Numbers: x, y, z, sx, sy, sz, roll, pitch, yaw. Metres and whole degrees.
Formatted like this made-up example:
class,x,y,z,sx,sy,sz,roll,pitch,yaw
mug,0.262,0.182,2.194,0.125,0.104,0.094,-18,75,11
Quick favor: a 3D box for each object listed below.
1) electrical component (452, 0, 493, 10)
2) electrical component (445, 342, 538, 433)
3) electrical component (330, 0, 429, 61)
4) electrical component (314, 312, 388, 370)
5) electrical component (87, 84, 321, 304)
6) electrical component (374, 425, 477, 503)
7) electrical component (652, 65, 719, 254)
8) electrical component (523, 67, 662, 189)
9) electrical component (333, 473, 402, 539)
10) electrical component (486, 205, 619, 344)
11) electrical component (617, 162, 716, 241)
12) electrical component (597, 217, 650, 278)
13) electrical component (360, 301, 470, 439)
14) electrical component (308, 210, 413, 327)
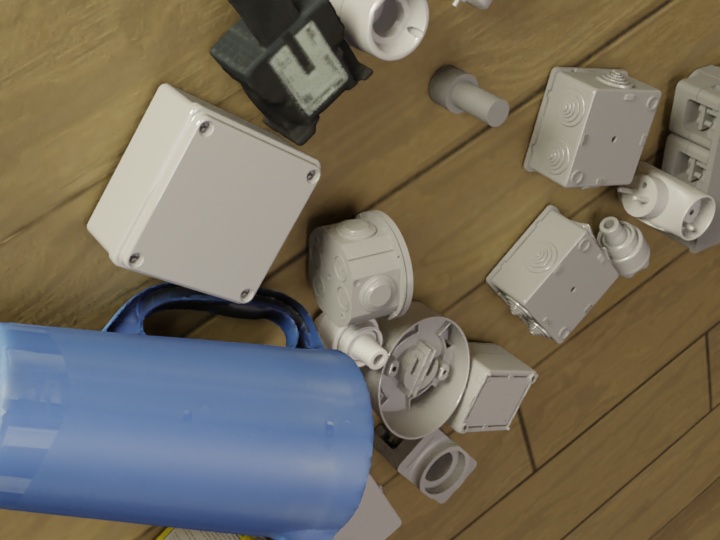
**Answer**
class,x,y,z,sx,sy,sz,roll,pitch,yaw
electrical component,0.087,-0.214,0.730,0.040,0.040,0.078,28,98,-46
electrical component,0.104,0.100,0.940,0.096,0.061,0.061,7,113,-50
electrical component,0.012,-0.166,0.696,0.055,0.047,0.055,-20,128,-28
electrical component,-0.003,0.053,0.815,0.043,0.062,0.043,-20,128,-28
electrical component,-0.097,-0.045,0.680,0.109,0.056,0.108,21,103,-45
electrical component,0.057,0.161,0.940,0.050,0.056,0.089,-48,136,-3
electrical component,0.324,-0.104,0.979,0.089,0.062,0.150,-20,128,-29
electrical component,0.190,-0.114,0.873,0.100,0.048,0.099,-6,120,-37
electrical component,-0.024,0.209,0.911,0.100,0.048,0.099,-40,135,-11
electrical component,0.170,0.006,0.936,0.099,0.048,0.100,-49,136,-1
electrical component,0.256,-0.062,0.941,0.079,0.077,0.044,4,114,-40
electrical component,0.235,-0.024,0.973,0.043,0.043,0.062,-47,135,-4
electrical component,0.041,0.077,0.866,0.099,0.064,0.099,-20,128,-28
electrical component,0.000,0.000,0.773,0.051,0.080,0.080,-14,125,-26
